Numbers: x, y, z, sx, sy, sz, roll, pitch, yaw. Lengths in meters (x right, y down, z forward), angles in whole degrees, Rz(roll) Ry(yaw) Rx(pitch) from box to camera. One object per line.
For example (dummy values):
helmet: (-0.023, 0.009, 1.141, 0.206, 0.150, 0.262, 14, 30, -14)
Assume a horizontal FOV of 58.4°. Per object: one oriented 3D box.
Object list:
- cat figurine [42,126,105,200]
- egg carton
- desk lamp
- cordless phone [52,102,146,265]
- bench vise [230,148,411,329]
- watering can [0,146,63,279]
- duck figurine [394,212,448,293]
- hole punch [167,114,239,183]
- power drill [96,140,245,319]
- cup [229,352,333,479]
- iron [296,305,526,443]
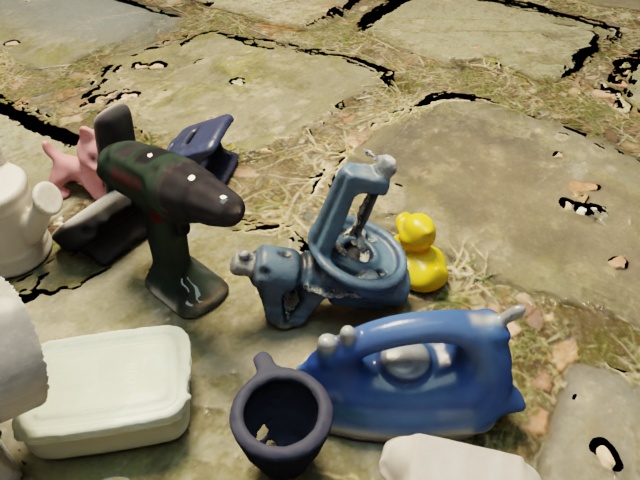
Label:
cat figurine: (-0.336, -0.120, 0.829, 0.127, 0.118, 0.067, 3, 43, 0)
egg carton: (0.122, 0.235, 0.504, 0.150, 0.069, 0.107, 10, 43, 8)
desk lamp: (-0.318, 0.152, 0.466, 0.117, 0.214, 0.204, 35, 52, 30)
cordless phone: (-0.283, -0.076, 0.734, 0.094, 0.185, 0.148, 22, 47, 20)
bench vise: (0.011, 0.010, 0.630, 0.208, 0.220, 0.121, -17, 46, -20)
watering can: (-0.398, -0.054, 0.699, 0.173, 0.194, 0.100, -4, 43, -7)
duck figurine: (0.127, 0.009, 0.735, 0.078, 0.086, 0.104, -17, 46, -19)
hole punch: (-0.185, -0.140, 0.876, 0.101, 0.091, 0.108, 8, 43, 7)
power drill: (-0.162, -0.013, 0.655, 0.228, 0.208, 0.076, 31, 50, 28)
cup: (-0.040, 0.174, 0.543, 0.092, 0.095, 0.117, -14, 45, -16)
iron: (0.078, 0.120, 0.572, 0.258, 0.141, 0.118, -4, 43, -7)
